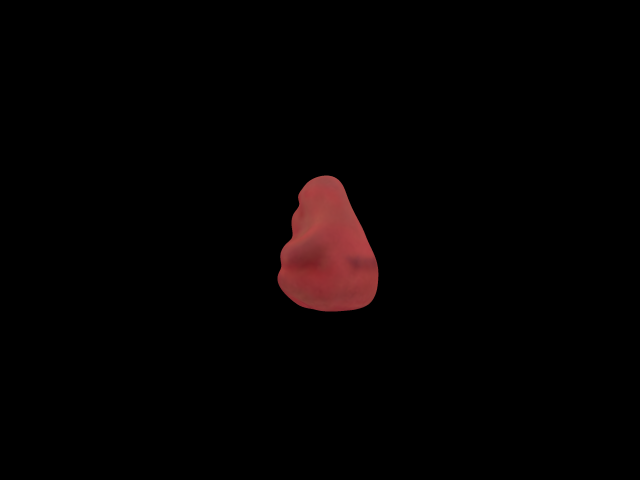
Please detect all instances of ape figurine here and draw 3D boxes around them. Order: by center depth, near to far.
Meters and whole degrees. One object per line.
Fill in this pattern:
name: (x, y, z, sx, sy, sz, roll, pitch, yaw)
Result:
ape figurine: (0.004, 0.001, 0.400, 0.078, 0.092, 0.075, -2, 3, -43)
